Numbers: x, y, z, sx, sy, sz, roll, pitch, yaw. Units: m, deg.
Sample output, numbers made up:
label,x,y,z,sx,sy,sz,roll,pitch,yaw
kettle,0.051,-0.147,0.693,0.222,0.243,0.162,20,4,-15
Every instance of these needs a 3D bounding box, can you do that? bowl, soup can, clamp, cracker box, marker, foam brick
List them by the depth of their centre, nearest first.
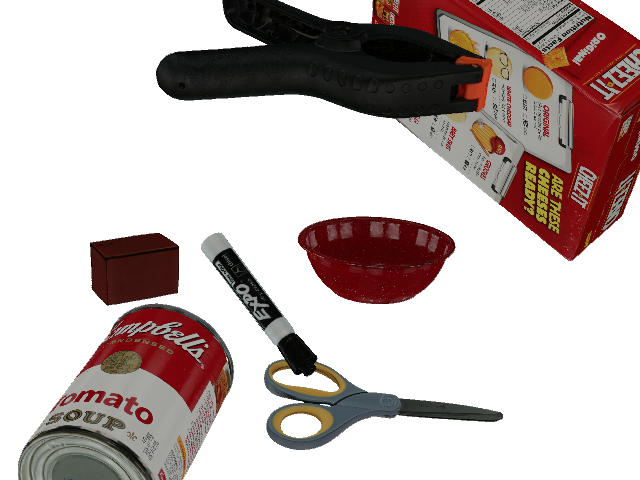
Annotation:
label,x,y,z,sx,sy,sz,roll,pitch,yaw
soup can,-0.089,0.085,0.500,0.069,0.068,0.102,0,28,16
clamp,0.001,-0.093,0.568,0.172,0.039,0.120,14,41,18
marker,-0.041,0.043,0.723,0.020,0.121,0.020,-32,-25,-17
cracker box,0.131,-0.111,0.753,0.072,0.214,0.164,-38,-26,-21
foam brick,-0.188,0.027,1.078,0.078,0.051,0.053,-9,21,-27
bowl,0.057,0.024,1.099,0.162,0.055,0.162,2,18,-1

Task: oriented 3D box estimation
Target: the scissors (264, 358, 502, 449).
label,x,y,z,sx,sy,sz,roll,pitch,yaw
scissors,0.043,0.149,0.882,0.202,0.016,0.096,16,46,11
